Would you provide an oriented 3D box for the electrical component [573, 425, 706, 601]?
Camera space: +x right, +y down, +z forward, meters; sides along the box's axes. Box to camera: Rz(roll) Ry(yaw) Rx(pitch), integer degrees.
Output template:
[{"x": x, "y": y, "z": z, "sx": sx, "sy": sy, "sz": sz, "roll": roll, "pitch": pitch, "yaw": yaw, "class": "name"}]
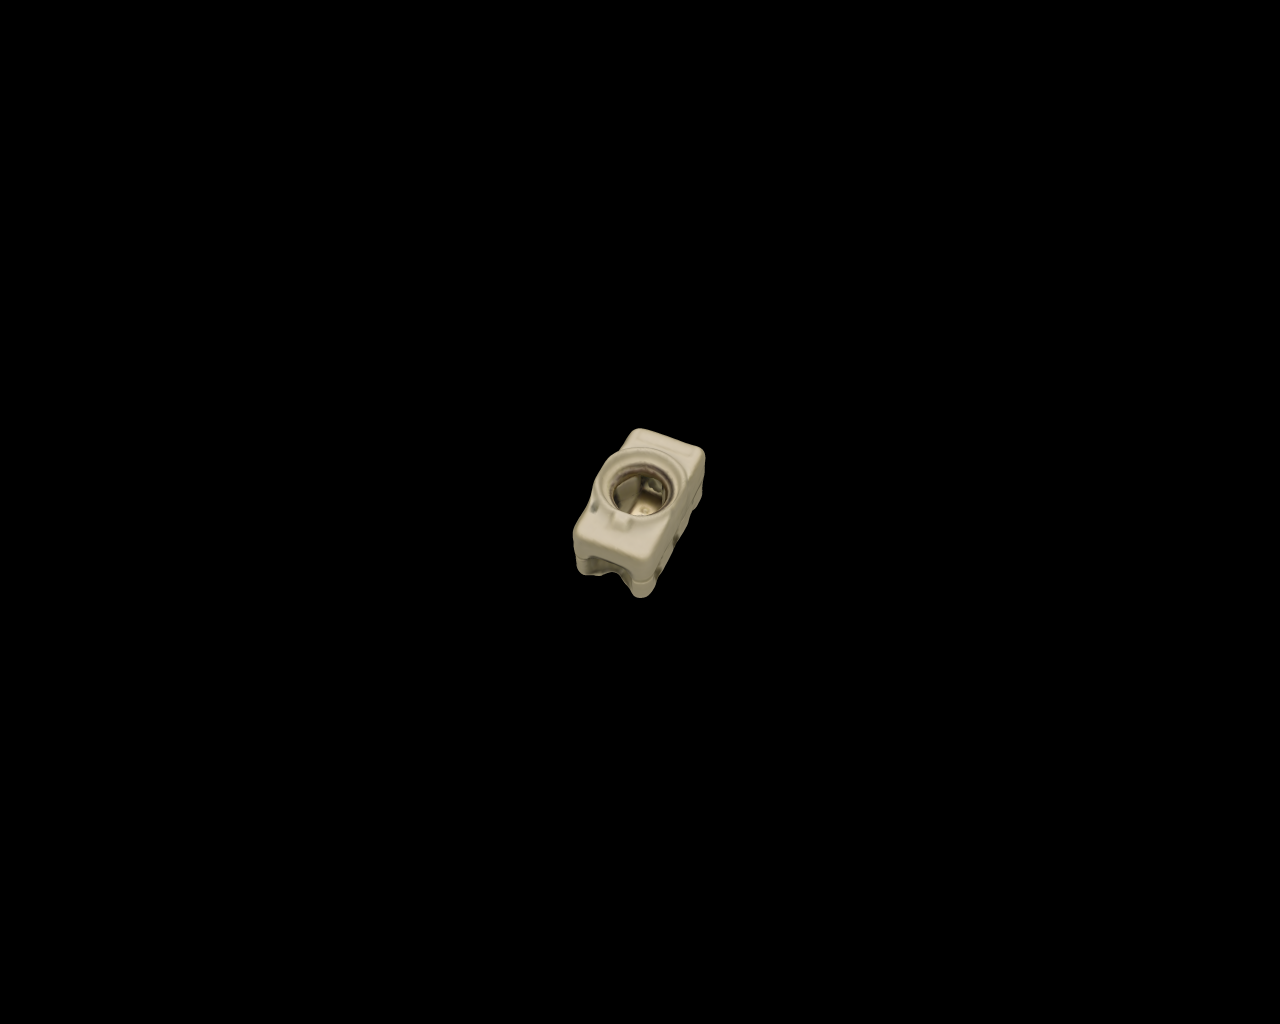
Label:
[{"x": 0.001, "y": -0.003, "z": 0.650, "sx": 0.050, "sy": 0.090, "sz": 0.055, "roll": 21, "pitch": -32, "yaw": 14, "class": "electrical component"}]
